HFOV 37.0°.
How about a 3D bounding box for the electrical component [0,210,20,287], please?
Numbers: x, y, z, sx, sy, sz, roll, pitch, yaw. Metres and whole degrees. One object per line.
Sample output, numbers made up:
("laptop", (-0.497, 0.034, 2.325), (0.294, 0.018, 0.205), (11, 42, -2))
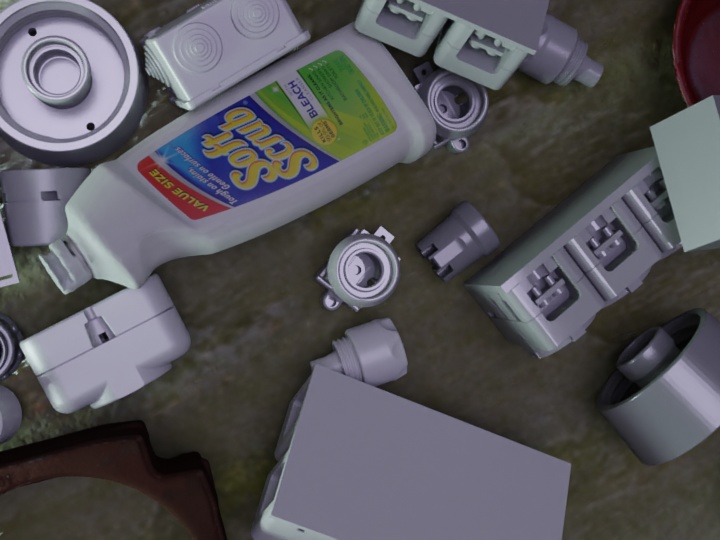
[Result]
("electrical component", (-0.264, -0.041, 0.665), (0.079, 0.063, 0.121), (-15, 93, -10))

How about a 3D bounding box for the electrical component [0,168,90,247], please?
("electrical component", (-0.198, -0.040, 0.683), (0.055, 0.055, 0.047), (-3, 94, -10))

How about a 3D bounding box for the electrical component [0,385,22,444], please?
("electrical component", (-0.241, 0.094, 0.666), (0.040, 0.078, 0.040), (0, 92, 5))

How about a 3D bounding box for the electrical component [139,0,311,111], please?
("electrical component", (-0.089, -0.146, 0.680), (0.100, 0.100, 0.048), (-33, 109, -8))

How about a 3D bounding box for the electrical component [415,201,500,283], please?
("electrical component", (0.066, -0.018, 0.738), (0.046, 0.040, 0.040), (-38, 96, -2))

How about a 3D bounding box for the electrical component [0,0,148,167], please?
("electrical component", (-0.190, -0.122, 0.680), (0.108, 0.060, 0.108), (0, 90, -10))

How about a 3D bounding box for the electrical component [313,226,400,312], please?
("electrical component", (0.000, 0.000, 0.717), (0.048, 0.055, 0.066), (39, 84, -8))

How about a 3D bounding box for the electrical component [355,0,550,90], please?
("electrical component", (0.074, -0.220, 0.701), (0.105, 0.060, 0.186), (21, 65, -9))

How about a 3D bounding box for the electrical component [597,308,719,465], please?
("electrical component", (0.210, 0.073, 0.731), (0.060, 0.108, 0.108), (45, 83, -1))

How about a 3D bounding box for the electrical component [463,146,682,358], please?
("electrical component", (0.156, -0.012, 0.727), (0.150, 0.089, 0.061), (-39, 96, -8))

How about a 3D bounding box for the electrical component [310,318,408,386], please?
("electrical component", (-0.002, 0.060, 0.723), (0.062, 0.043, 0.043), (-18, 93, -8))

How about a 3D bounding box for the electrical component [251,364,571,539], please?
("electrical component", (0.034, 0.151, 0.698), (0.186, 0.060, 0.105), (22, 55, -9))

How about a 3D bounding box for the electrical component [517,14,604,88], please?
("electrical component", (0.139, -0.148, 0.748), (0.062, 0.043, 0.043), (26, 86, -11))

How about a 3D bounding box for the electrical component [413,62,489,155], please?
("electrical component", (0.059, -0.111, 0.727), (0.048, 0.055, 0.066), (-30, 95, -9))

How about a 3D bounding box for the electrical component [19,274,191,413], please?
("electrical component", (-0.159, 0.050, 0.689), (0.095, 0.054, 0.059), (-28, 95, -9))

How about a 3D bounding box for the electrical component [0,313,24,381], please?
("electrical component", (-0.237, 0.050, 0.671), (0.048, 0.062, 0.048), (0, 90, -10))
